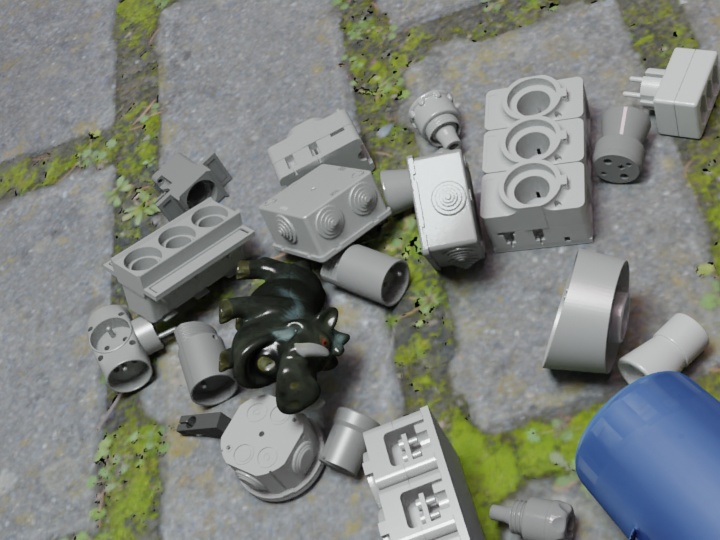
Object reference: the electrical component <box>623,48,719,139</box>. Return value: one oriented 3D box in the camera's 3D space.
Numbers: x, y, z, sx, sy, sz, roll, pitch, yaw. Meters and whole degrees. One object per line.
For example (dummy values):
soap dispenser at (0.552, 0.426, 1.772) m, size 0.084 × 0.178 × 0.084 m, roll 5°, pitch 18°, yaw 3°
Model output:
electrical component at (0.278, -0.162, 0.972) m, size 0.077 × 0.047 × 0.065 m, roll 13°, pitch 62°, yaw 30°

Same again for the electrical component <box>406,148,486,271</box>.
electrical component at (0.077, -0.052, 0.937) m, size 0.048 × 0.100 × 0.099 m, roll -11°, pitch 79°, yaw 9°

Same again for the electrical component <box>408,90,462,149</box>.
electrical component at (0.079, -0.140, 1.045) m, size 0.048 × 0.048 × 0.062 m, roll -27°, pitch 57°, yaw 3°

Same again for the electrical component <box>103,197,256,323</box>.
electrical component at (-0.168, -0.008, 1.022) m, size 0.079 × 0.063 × 0.121 m, roll 27°, pitch 49°, yaw 35°

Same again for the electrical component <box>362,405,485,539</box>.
electrical component at (0.052, 0.191, 0.788) m, size 0.062 × 0.089 × 0.150 m, roll -22°, pitch 51°, yaw 7°

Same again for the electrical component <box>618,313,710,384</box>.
electrical component at (0.238, 0.065, 0.832) m, size 0.065 × 0.044 × 0.044 m, roll -40°, pitch 51°, yaw -14°

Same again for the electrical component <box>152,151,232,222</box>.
electrical component at (-0.179, -0.087, 1.116) m, size 0.081 × 0.042 × 0.064 m, roll -45°, pitch 50°, yaw -12°

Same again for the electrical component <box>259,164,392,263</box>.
electrical component at (-0.034, -0.056, 0.998) m, size 0.100 × 0.048 × 0.100 m, roll -36°, pitch 28°, yaw -24°

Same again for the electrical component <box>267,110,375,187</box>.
electrical component at (-0.040, -0.113, 1.070) m, size 0.089 × 0.050 × 0.055 m, roll -27°, pitch 50°, yaw 3°

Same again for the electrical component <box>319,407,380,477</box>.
electrical component at (-0.009, 0.141, 0.883) m, size 0.040 × 0.040 × 0.046 m, roll 14°, pitch 69°, yaw 30°

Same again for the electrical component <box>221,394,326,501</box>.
electrical component at (-0.072, 0.147, 0.897) m, size 0.080 × 0.051 × 0.080 m, roll -11°, pitch 53°, yaw 15°

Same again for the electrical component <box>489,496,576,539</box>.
electrical component at (0.126, 0.185, 0.797) m, size 0.061 × 0.035 × 0.035 m, roll 5°, pitch 59°, yaw 29°

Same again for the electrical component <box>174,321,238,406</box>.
electrical component at (-0.143, 0.079, 0.981) m, size 0.043 × 0.043 × 0.081 m, roll -28°, pitch 50°, yaw 3°

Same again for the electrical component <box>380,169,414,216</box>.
electrical component at (0.056, -0.079, 1.012) m, size 0.065 × 0.044 × 0.044 m, roll -13°, pitch 52°, yaw 8°

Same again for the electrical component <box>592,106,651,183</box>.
electrical component at (0.233, -0.111, 0.957) m, size 0.045 × 0.045 × 0.055 m, roll 4°, pitch 59°, yaw 25°

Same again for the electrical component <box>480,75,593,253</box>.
electrical component at (0.160, -0.098, 0.967) m, size 0.089 × 0.061 × 0.150 m, roll -6°, pitch 54°, yaw 19°

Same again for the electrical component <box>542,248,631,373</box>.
electrical component at (0.177, 0.033, 0.846) m, size 0.064 × 0.099 × 0.099 m, roll 10°, pitch 61°, yaw 21°

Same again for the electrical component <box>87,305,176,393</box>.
electrical component at (-0.212, 0.066, 1.019) m, size 0.079 × 0.044 × 0.077 m, roll -26°, pitch 48°, yaw -7°

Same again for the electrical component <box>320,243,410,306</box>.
electrical component at (0.000, 0.000, 0.977) m, size 0.081 × 0.043 × 0.043 m, roll 21°, pitch 67°, yaw 33°
